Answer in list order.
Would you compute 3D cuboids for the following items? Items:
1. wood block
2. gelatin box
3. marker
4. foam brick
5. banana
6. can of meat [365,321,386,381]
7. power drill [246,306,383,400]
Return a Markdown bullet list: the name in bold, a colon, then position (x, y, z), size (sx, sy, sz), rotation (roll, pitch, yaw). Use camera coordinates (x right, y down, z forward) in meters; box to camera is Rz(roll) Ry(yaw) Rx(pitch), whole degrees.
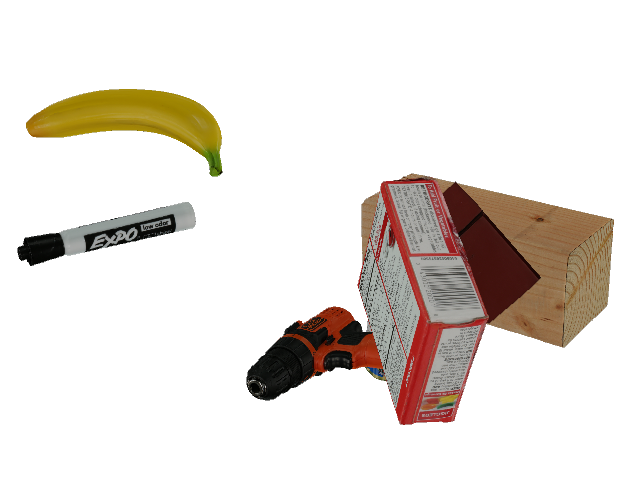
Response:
- **wood block**: position (0.146, 0.012, 0.963), size (0.206, 0.090, 0.090), rotation (16, 31, 35)
- **gelatin box**: position (0.045, 0.027, 0.486), size (0.030, 0.089, 0.073), rotation (-3, -44, -12)
- **marker**: position (-0.143, -0.005, 0.717), size (0.120, 0.020, 0.020), rotation (-14, 6, -26)
- **foam brick**: position (0.107, 0.009, 0.750), size (0.078, 0.051, 0.053), rotation (44, 7, -31)
- **banana**: position (-0.165, -0.106, 0.948), size (0.198, 0.037, 0.069), rotation (12, 48, 19)
- **can of meat**: position (0.104, 0.118, 1.306), size (0.101, 0.084, 0.057), rotation (-9, 30, -26)
- **power drill**: position (0.039, 0.124, 1.090), size (0.188, 0.057, 0.184), rotation (8, 23, 28)
